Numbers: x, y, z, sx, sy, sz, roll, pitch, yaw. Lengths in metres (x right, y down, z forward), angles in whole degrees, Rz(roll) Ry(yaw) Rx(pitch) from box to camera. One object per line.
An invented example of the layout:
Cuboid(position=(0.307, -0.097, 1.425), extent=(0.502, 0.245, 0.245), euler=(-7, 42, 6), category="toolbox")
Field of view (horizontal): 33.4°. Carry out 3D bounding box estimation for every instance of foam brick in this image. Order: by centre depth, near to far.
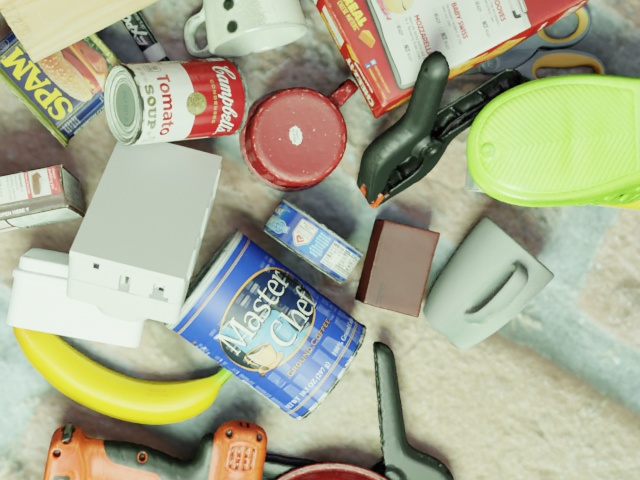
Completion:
Cuboid(position=(0.068, 0.024, 0.946), extent=(0.053, 0.051, 0.078), euler=(15, 91, -6), category="foam brick")

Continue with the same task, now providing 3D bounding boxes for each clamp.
Cuboid(position=(0.083, -0.094, 0.902), extent=(0.172, 0.120, 0.039), euler=(-45, 53, 23), category="clamp")
Cuboid(position=(0.048, 0.217, 0.960), extent=(0.164, 0.036, 0.210), euler=(-35, 99, 4), category="clamp")

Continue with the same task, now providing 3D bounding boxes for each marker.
Cuboid(position=(-0.157, -0.183, 0.926), extent=(0.020, 0.020, 0.121), euler=(-33, 96, -4), category="marker")

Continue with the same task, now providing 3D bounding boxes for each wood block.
Cuboid(position=(-0.163, -0.239, 0.838), extent=(0.206, 0.090, 0.091), euler=(-28, 65, -5), category="wood block")

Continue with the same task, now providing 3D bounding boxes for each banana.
Cuboid(position=(-0.175, 0.121, 0.932), extent=(0.197, 0.037, 0.069), euler=(13, 78, -8), category="banana")

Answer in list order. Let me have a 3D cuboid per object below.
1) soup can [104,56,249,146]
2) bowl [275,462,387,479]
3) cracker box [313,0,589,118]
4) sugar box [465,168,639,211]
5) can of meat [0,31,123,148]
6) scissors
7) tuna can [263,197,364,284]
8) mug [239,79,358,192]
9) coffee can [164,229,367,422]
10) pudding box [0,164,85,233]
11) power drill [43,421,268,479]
Cuboid(position=(-0.120, -0.116, 0.889), extent=(0.102, 0.069, 0.068), euler=(-10, 94, -35), category="soup can")
Cuboid(position=(0.011, 0.278, 0.930), extent=(0.162, 0.055, 0.162), euler=(1, 105, 2), category="bowl")
Cuboid(position=(0.104, -0.228, 0.923), extent=(0.213, 0.072, 0.164), euler=(-29, 89, -5), category="cracker box")
Cuboid(position=(0.225, -0.080, 0.962), extent=(0.176, 0.048, 0.093), euler=(6, 92, -8), category="sugar box")
Cuboid(position=(-0.221, -0.144, 0.902), extent=(0.084, 0.057, 0.102), euler=(-43, 97, -6), category="can of meat")
Cuboid(position=(0.163, -0.178, 0.965), extent=(0.201, 0.016, 0.096), euler=(8, 90, -7), category="scissors")
Cuboid(position=(-0.006, 0.001, 0.919), extent=(0.086, 0.086, 0.034), euler=(35, 90, -7), category="tuna can")
Cuboid(position=(-0.012, -0.095, 0.915), extent=(0.117, 0.081, 0.093), euler=(-40, 96, -3), category="mug")
Cuboid(position=(-0.046, 0.072, 0.909), extent=(0.140, 0.103, 0.103), euler=(37, 88, -7), category="coffee can")
Cuboid(position=(-0.245, -0.031, 0.876), extent=(0.090, 0.113, 0.039), euler=(-13, 90, -6), category="pudding box")
Cuboid(position=(-0.145, 0.236, 0.908), extent=(0.187, 0.057, 0.184), euler=(9, 92, -12), category="power drill")
